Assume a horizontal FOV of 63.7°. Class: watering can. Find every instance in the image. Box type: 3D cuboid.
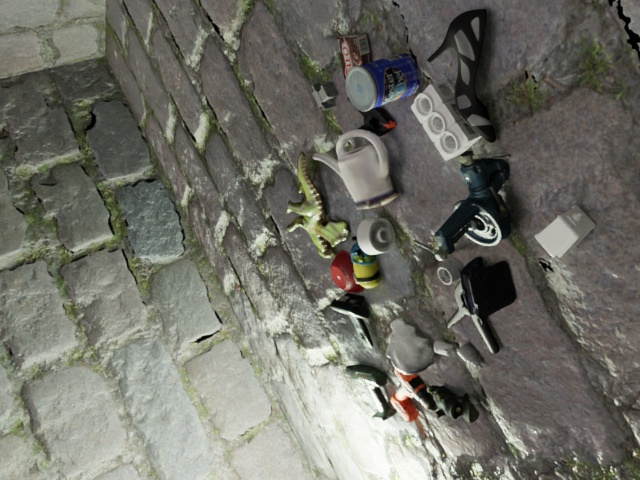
[{"bbox_3d":[0.100,-0.190,1.452,0.346,0.105,0.223,-6,108,63],"label":"watering can"}]

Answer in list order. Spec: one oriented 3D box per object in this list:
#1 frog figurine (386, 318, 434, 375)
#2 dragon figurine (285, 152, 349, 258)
[{"bbox_3d":[0.267,0.318,1.556,0.136,0.123,0.159,-15,90,29],"label":"frog figurine"},{"bbox_3d":[0.005,-0.088,1.746,0.245,0.124,0.400,31,142,22],"label":"dragon figurine"}]
